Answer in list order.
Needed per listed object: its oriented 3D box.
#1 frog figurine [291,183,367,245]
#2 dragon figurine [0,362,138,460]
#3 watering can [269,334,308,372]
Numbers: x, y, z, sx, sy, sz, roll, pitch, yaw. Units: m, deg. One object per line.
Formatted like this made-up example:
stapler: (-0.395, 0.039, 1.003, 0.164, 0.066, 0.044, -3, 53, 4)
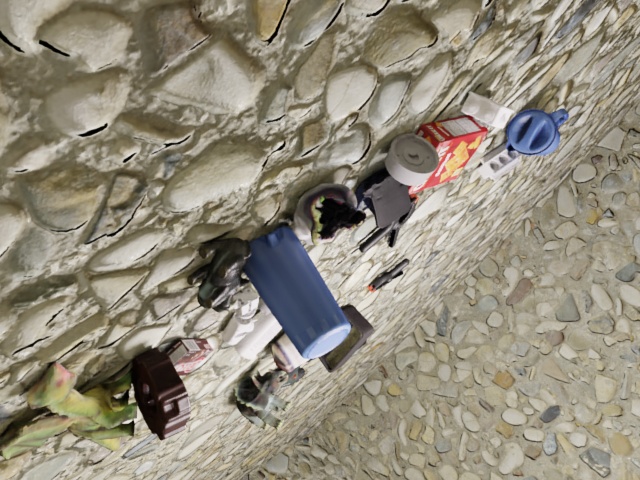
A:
frog figurine: (0.003, -0.052, 1.032, 0.138, 0.122, 0.160, -47, -165, -9)
dragon figurine: (-0.480, 0.352, 0.982, 0.243, 0.125, 0.401, -3, 137, -32)
watering can: (-0.045, 0.324, 1.603, 0.226, 0.105, 0.340, -34, 156, -16)
